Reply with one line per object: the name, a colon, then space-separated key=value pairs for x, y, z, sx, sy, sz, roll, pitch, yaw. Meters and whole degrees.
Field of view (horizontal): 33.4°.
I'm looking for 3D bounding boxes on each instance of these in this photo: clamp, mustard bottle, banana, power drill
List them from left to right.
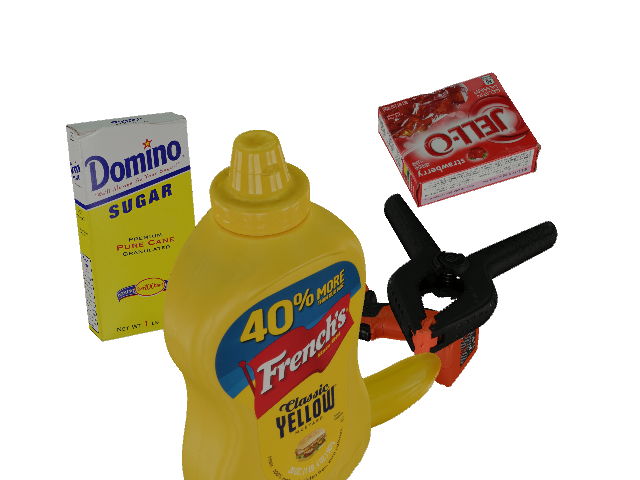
mustard bottle: x=-0.022 y=0.038 z=0.474 sx=0.096 sy=0.192 sz=0.058 roll=-25 pitch=40 yaw=-29
banana: x=0.004 y=0.119 z=0.799 sx=0.197 sy=0.069 sz=0.037 roll=-4 pitch=-42 yaw=-12
power drill: x=0.059 y=0.098 z=1.111 sx=0.188 sy=0.057 sz=0.184 roll=11 pitch=28 yaw=25
clamp: x=0.106 y=0.025 z=0.949 sx=0.165 sy=0.036 sz=0.209 roll=15 pitch=38 yaw=21

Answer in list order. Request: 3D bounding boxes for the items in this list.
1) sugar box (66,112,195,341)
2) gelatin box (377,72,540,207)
sugar box: x=-0.152 y=-0.013 z=0.883 sx=0.093 sy=0.176 sz=0.048 roll=-11 pitch=19 yaw=-25
gelatin box: x=0.092 y=-0.069 z=0.718 sx=0.089 sy=0.073 sz=0.030 roll=-18 pitch=-35 yaw=-8
